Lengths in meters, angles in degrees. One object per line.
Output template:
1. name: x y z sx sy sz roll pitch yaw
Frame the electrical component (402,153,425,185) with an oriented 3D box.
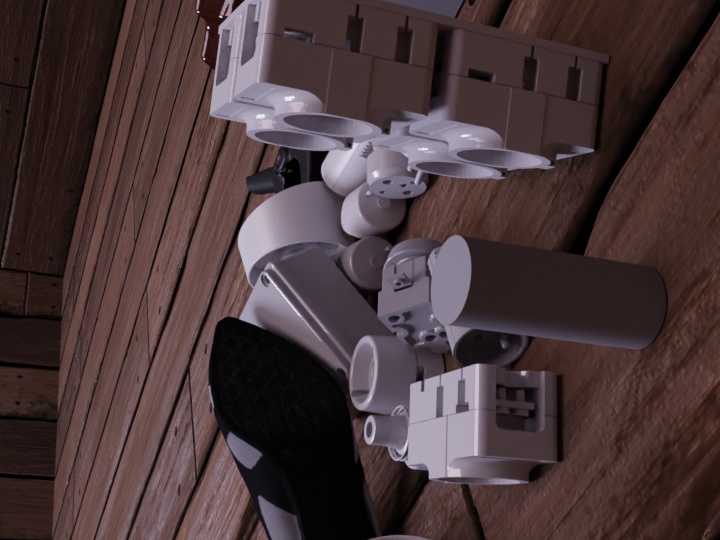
1. electrical component: 0.048 -0.094 0.713 0.083 0.047 0.075 -112 36 -53

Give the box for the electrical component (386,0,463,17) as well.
1. electrical component: 0.040 -0.239 0.729 0.150 0.089 0.061 119 151 -44

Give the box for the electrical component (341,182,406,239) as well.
1. electrical component: 0.005 -0.043 0.818 0.078 0.040 0.040 152 124 -66

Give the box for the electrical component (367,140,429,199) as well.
1. electrical component: 0.027 -0.084 0.769 0.045 0.045 0.055 141 133 -61

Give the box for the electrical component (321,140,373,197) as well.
1. electrical component: 0.004 -0.097 0.838 0.081 0.043 0.043 126 146 -51

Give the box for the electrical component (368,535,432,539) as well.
1. electrical component: 0.018 0.204 0.612 0.099 0.099 0.064 -120 37 -59

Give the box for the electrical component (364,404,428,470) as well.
1. electrical component: 0.034 0.099 0.653 0.048 0.062 0.048 -172 90 -69

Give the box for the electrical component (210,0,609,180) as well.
1. electrical component: 0.023 -0.095 0.580 0.105 0.186 0.060 176 101 -69

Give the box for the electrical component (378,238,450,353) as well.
1. electrical component: 0.039 0.014 0.688 0.048 0.066 0.055 -18 48 25

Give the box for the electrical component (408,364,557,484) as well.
1. electrical component: 0.066 0.088 0.591 0.089 0.050 0.055 149 127 -64

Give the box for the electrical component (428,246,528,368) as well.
1. electrical component: 0.066 0.015 0.627 0.081 0.043 0.043 -103 29 -44

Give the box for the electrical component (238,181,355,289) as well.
1. electrical component: -0.050 -0.022 0.881 0.099 0.099 0.064 124 141 -50

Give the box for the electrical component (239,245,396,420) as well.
1. electrical component: -0.036 0.057 0.802 0.108 0.056 0.108 49 139 18

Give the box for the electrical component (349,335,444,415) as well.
1. electrical component: 0.023 0.070 0.715 0.055 0.047 0.055 -172 90 -70

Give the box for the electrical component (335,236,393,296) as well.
1. electrical component: 0.000 0.000 0.815 0.078 0.040 0.040 155 121 -66
